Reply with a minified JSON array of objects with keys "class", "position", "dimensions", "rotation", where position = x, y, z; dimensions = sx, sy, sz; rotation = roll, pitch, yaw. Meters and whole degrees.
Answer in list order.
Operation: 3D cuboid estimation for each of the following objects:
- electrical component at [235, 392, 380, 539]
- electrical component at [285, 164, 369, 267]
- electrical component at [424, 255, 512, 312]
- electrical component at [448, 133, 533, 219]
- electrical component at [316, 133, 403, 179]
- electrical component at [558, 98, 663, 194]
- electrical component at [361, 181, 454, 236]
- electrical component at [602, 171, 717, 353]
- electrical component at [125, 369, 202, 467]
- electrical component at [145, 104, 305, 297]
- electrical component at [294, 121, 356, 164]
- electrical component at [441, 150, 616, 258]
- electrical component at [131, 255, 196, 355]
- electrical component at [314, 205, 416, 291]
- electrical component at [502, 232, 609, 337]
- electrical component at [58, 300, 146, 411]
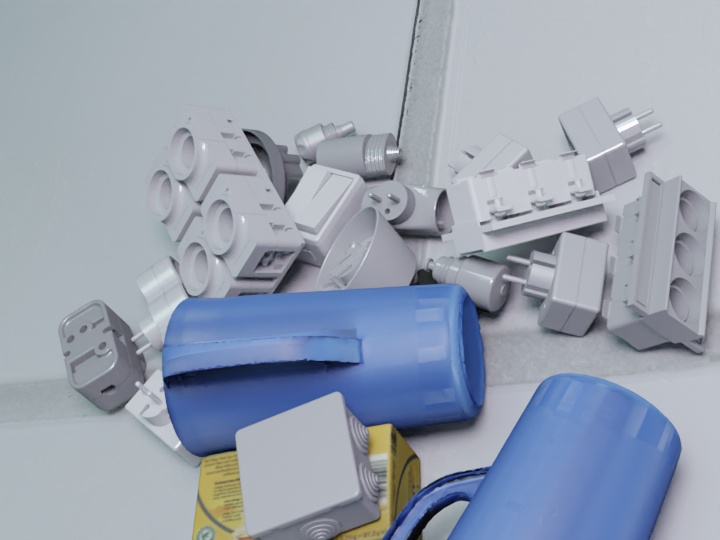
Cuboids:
[{"class":"electrical component","position":[-0.038,0.149,0.784],"dimensions":[0.100,0.048,0.099],"rotation":[-23,49,11]},{"class":"electrical component","position":[-0.030,-0.057,1.019],"dimensions":[0.062,0.061,0.096],"rotation":[18,66,37]},{"class":"electrical component","position":[0.089,0.007,0.892],"dimensions":[0.078,0.040,0.040],"rotation":[19,67,30]},{"class":"electrical component","position":[0.112,-0.088,0.976],"dimensions":[0.066,0.047,0.077],"rotation":[-45,47,-9]},{"class":"electrical component","position":[0.003,-0.110,1.053],"dimensions":[0.081,0.043,0.043],"rotation":[-4,55,26]},{"class":"electrical component","position":[0.224,-0.116,0.936],"dimensions":[0.077,0.047,0.065],"rotation":[-26,48,9]},{"class":"electrical component","position":[0.036,-0.058,0.974],"dimensions":[0.077,0.079,0.043],"rotation":[4,80,31]},{"class":"electrical component","position":[0.232,-0.003,0.832],"dimensions":[0.063,0.079,0.121],"rotation":[-26,40,50]},{"class":"electrical component","position":[-0.172,0.122,0.952],"dimensions":[0.083,0.075,0.047],"rotation":[29,73,40]},{"class":"electrical component","position":[-0.137,-0.057,1.020],"dimensions":[0.105,0.060,0.186],"rotation":[-55,51,34]},{"class":"electrical component","position":[-0.034,-0.134,1.098],"dimensions":[0.061,0.035,0.035],"rotation":[-24,48,7]},{"class":"electrical component","position":[0.135,-0.056,0.883],"dimensions":[0.121,0.063,0.079],"rotation":[-14,1,-25]},{"class":"electrical component","position":[-0.186,0.053,1.027],"dimensions":[0.074,0.052,0.138],"rotation":[-35,47,1]},{"class":"electrical component","position":[0.000,0.000,0.944],"dimensions":[0.099,0.064,0.099],"rotation":[-37,27,22]},{"class":"electrical component","position":[0.153,0.007,0.862],"dimensions":[0.077,0.047,0.065],"rotation":[15,60,1]},{"class":"electrical component","position":[-0.245,0.084,1.030],"dimensions":[0.054,0.059,0.095],"rotation":[-31,47,4]}]
